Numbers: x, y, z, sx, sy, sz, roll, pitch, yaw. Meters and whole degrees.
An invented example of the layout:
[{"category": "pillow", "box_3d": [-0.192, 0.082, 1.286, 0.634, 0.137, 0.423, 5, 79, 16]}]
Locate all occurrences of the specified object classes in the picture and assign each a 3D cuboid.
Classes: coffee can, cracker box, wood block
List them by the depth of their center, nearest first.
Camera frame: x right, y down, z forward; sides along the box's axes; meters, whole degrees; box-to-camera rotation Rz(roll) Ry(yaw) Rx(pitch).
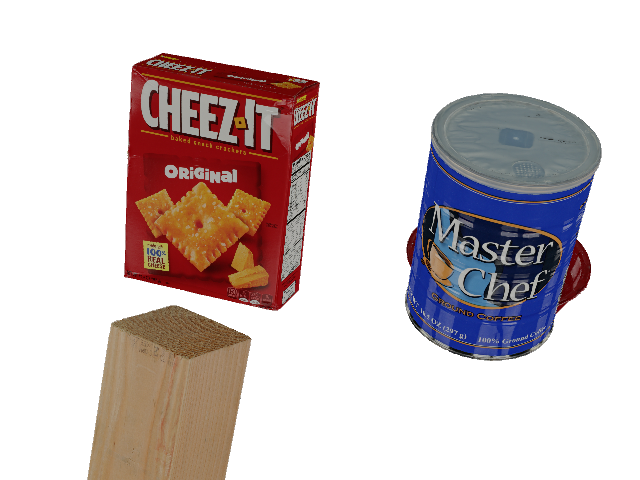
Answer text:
[{"category": "coffee can", "box_3d": [0.113, -0.008, 0.685, 0.103, 0.140, 0.103, 3, 38, -3]}, {"category": "wood block", "box_3d": [-0.137, 0.173, 0.933, 0.090, 0.206, 0.090, 20, 18, 28]}, {"category": "cracker box", "box_3d": [-0.097, -0.054, 1.004, 0.164, 0.214, 0.072, 13, 24, 15]}]

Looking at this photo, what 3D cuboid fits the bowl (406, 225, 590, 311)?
[{"category": "bowl", "box_3d": [0.155, 0.034, 0.952, 0.162, 0.055, 0.162, 1, 35, -1]}]
